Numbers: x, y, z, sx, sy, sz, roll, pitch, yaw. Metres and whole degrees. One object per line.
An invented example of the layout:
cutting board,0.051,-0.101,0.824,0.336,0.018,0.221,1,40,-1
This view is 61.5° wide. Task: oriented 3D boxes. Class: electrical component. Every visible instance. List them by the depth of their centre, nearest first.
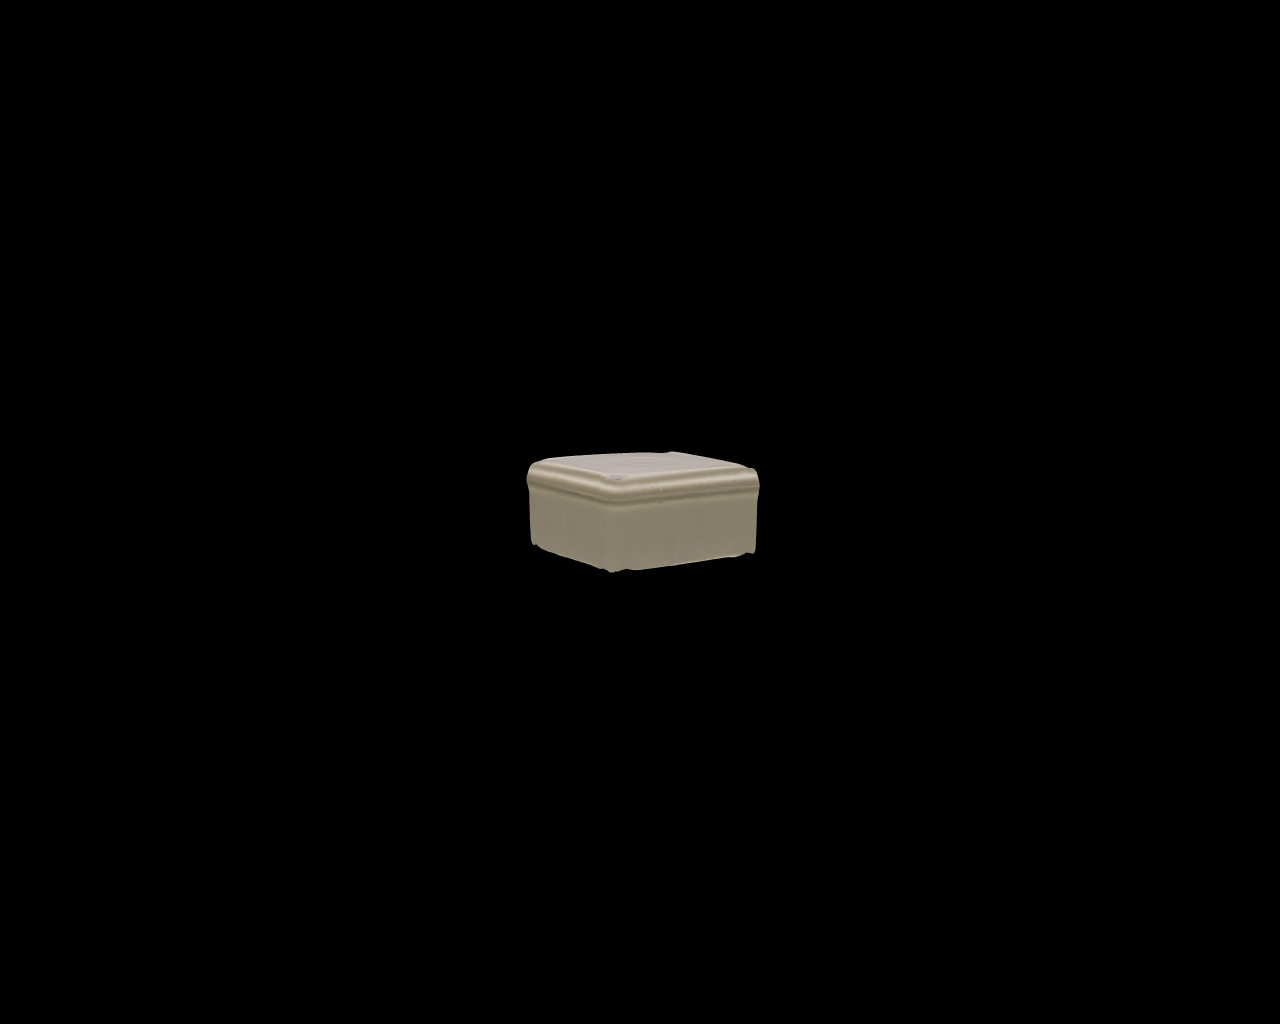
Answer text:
electrical component,0.001,-0.003,0.650,0.109,0.056,0.109,-6,11,-31
